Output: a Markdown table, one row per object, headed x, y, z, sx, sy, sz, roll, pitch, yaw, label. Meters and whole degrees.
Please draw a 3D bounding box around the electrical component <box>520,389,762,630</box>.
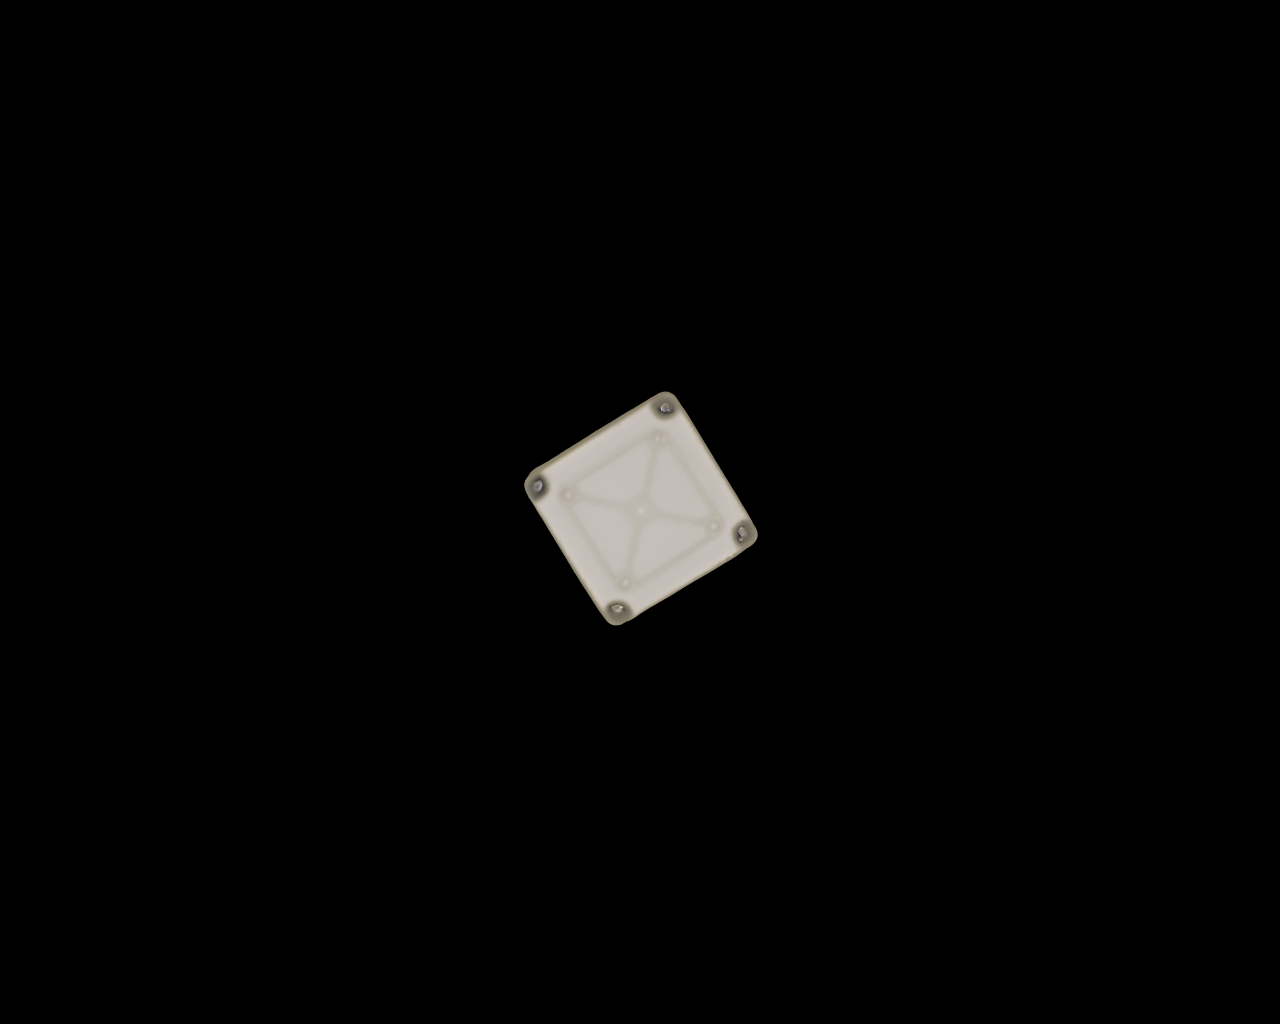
| x | y | z | sx | sy | sz | roll | pitch | yaw | label |
| --- | --- | --- | --- | --- | --- | --- | --- | --- | --- |
| 0.001 | -0.003 | 0.650 | 0.109 | 0.108 | 0.056 | -32 | 4 | 2 | electrical component |
